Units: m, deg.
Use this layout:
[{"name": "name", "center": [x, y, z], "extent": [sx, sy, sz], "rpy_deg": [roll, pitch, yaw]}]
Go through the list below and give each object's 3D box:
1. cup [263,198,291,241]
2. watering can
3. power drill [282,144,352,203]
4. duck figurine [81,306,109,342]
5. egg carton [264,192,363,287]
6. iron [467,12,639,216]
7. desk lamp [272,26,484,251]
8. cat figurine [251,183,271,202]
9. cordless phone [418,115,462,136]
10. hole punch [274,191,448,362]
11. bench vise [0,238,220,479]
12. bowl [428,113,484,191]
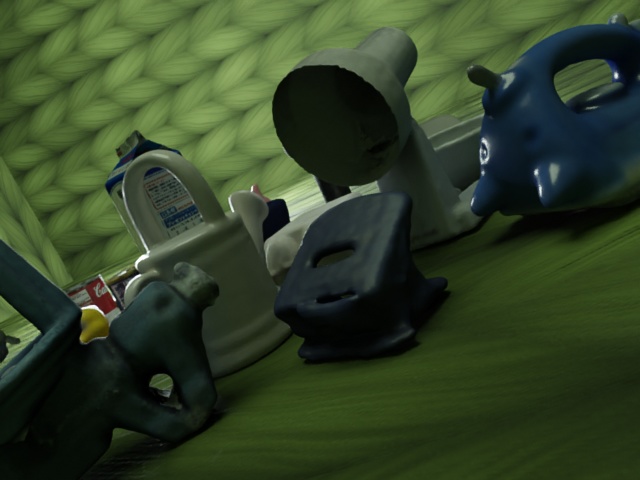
[{"name": "cup", "center": [-0.067, 0.007, 0.722], "extent": [0.091, 0.095, 0.117], "rpy_deg": [-27, 10, -3]}, {"name": "watering can", "center": [-0.106, 0.011, 0.510], "extent": [0.100, 0.194, 0.173], "rpy_deg": [-23, 10, 16]}, {"name": "power drill", "center": [0.005, -0.108, 0.805], "extent": [0.075, 0.208, 0.229], "rpy_deg": [-25, 10, 8]}, {"name": "duck figurine", "center": [-0.252, 0.115, 0.657], "extent": [0.077, 0.086, 0.105], "rpy_deg": [-20, 12, 33]}, {"name": "egg carton", "center": [0.006, 0.002, 0.636], "extent": [0.107, 0.069, 0.150], "rpy_deg": [-21, 11, 27]}, {"name": "iron", "center": [0.229, -0.117, 0.475], "extent": [0.259, 0.141, 0.118], "rpy_deg": [-30, 11, -23]}, {"name": "desk lamp", "center": [0.072, -0.097, 0.561], "extent": [0.117, 0.214, 0.204], "rpy_deg": [-17, 13, 40]}, {"name": "cat figurine", "center": [-0.082, -0.030, 0.885], "extent": [0.067, 0.118, 0.127], "rpy_deg": [-29, 10, -17]}, {"name": "cordless phone", "center": [0.147, -0.184, 0.906], "extent": [0.147, 0.185, 0.094], "rpy_deg": [-27, 10, -7]}, {"name": "hole punch", "center": [0.023, 0.025, 0.412], "extent": [0.108, 0.091, 0.101], "rpy_deg": [-17, 14, 42]}, {"name": "bench vise", "center": [-0.185, 0.058, 0.393], "extent": [0.208, 0.220, 0.121], "rpy_deg": [-33, 12, -33]}, {"name": "bowl", "center": [0.175, -0.099, 0.719], "extent": [0.167, 0.075, 0.167], "rpy_deg": [-25, 10, 5]}]
